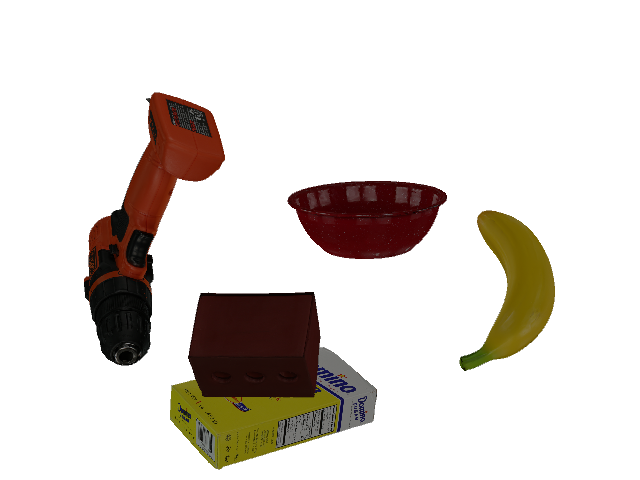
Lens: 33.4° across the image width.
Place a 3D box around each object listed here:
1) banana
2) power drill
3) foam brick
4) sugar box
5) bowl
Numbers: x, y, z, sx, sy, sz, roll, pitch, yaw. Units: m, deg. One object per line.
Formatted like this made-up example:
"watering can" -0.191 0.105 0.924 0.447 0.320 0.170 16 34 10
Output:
"banana" 0.155 0.031 0.866 0.070 0.037 0.197 3 36 12
"power drill" -0.142 -0.013 0.878 0.057 0.188 0.184 17 27 -26
"foam brick" -0.041 0.069 0.703 0.078 0.051 0.053 -1 -40 8
"sugar box" -0.043 0.154 1.012 0.175 0.048 0.093 -14 31 -32
"bowl" 0.048 -0.019 1.081 0.162 0.055 0.162 -2 14 0
